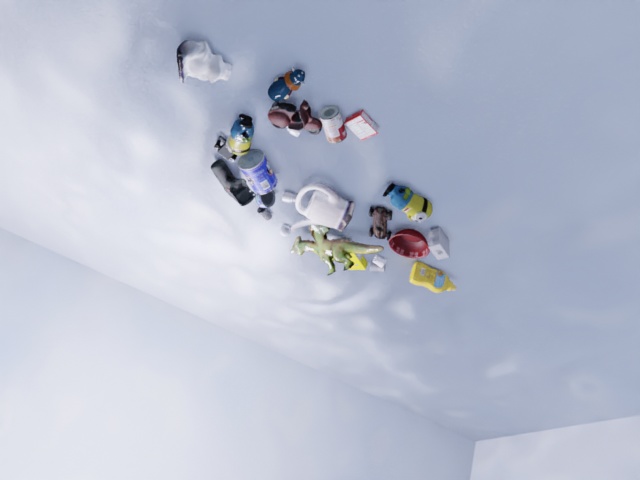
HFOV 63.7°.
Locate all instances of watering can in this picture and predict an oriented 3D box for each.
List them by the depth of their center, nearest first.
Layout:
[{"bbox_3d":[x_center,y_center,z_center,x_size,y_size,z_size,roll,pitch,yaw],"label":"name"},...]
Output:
[{"bbox_3d":[0.006,-0.100,1.993,0.224,0.106,0.340,22,147,-2],"label":"watering can"}]

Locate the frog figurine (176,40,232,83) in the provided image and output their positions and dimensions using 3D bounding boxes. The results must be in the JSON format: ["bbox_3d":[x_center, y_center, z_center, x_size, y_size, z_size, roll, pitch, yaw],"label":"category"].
[{"bbox_3d":[-0.353,-0.545,1.572,0.160,0.125,0.134,-10,143,-18],"label":"frog figurine"}]

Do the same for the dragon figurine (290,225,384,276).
[{"bbox_3d":[0.047,0.002,2.100,0.406,0.124,0.241,-24,104,35],"label":"dragon figurine"}]
